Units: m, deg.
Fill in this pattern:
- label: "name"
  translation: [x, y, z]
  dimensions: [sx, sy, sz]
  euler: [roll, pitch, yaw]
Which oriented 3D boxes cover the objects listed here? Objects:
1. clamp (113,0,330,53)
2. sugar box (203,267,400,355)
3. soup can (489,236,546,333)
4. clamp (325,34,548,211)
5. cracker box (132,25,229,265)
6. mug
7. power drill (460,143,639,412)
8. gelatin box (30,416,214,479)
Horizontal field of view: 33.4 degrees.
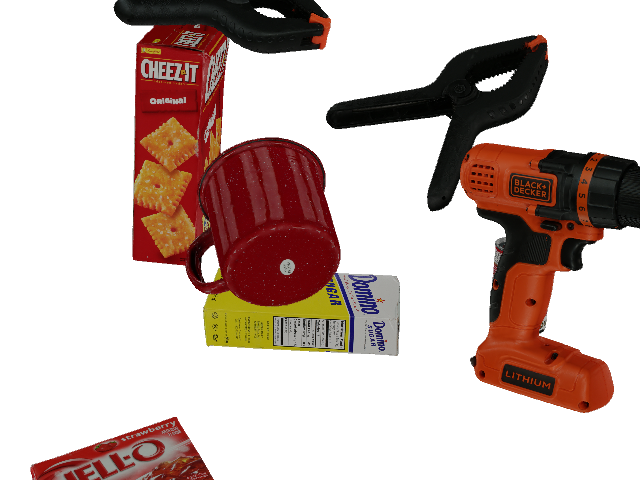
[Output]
- label: "clamp"
  translation: [-0.072, -0.207, 0.878]
  dimensions: [0.171, 0.120, 0.039]
  euler: [15, -26, -5]
- label: "sugar box"
  translation: [-0.014, 0.064, 0.989]
  dimensions: [0.176, 0.048, 0.093]
  euler: [0, 24, 4]
- label: "soup can"
  translation: [0.235, 0.053, 1.252]
  dimensions: [0.068, 0.102, 0.068]
  euler: [2, 16, -1]
- label: "clamp"
  translation: [0.130, -0.117, 0.967]
  dimensions: [0.210, 0.036, 0.165]
  euler: [-29, 50, -10]
- label: "cracker box"
  translation: [-0.136, -0.105, 1.055]
  dimensions: [0.072, 0.214, 0.164]
  euler: [6, 23, 0]
- label: "mug"
  translation: [-0.044, -0.004, 0.734]
  dimensions: [0.117, 0.081, 0.093]
  euler: [-29, -45, 13]
- label: "power drill"
  translation: [0.185, 0.026, 0.784]
  dimensions: [0.185, 0.188, 0.057]
  euler: [14, 19, 38]
- label: "gelatin box"
  translation: [-0.108, 0.139, 0.588]
  dimensions: [0.089, 0.030, 0.073]
  euler: [-15, 28, -20]
